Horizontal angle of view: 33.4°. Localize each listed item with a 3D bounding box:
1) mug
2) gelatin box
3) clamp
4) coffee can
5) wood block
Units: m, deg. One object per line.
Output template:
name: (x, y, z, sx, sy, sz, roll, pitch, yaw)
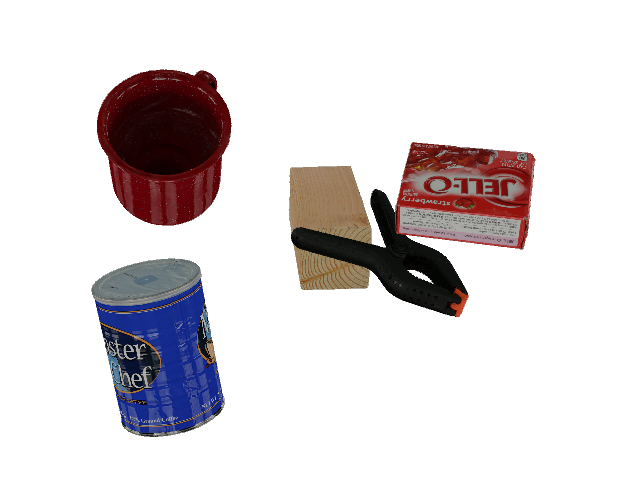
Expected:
mug: (-0.108, -0.073, 0.782, 0.093, 0.117, 0.081, 22, -27, 5)
gelatin box: (0.100, -0.033, 0.735, 0.089, 0.030, 0.073, 6, 42, 10)
clamp: (0.078, 0.022, 1.246, 0.164, 0.036, 0.210, -21, 50, -38)
coffee can: (-0.153, 0.100, 1.017, 0.103, 0.140, 0.103, -8, 18, 2)
wood block: (0.010, -0.021, 1.444, 0.090, 0.090, 0.206, -1, 26, -6)
